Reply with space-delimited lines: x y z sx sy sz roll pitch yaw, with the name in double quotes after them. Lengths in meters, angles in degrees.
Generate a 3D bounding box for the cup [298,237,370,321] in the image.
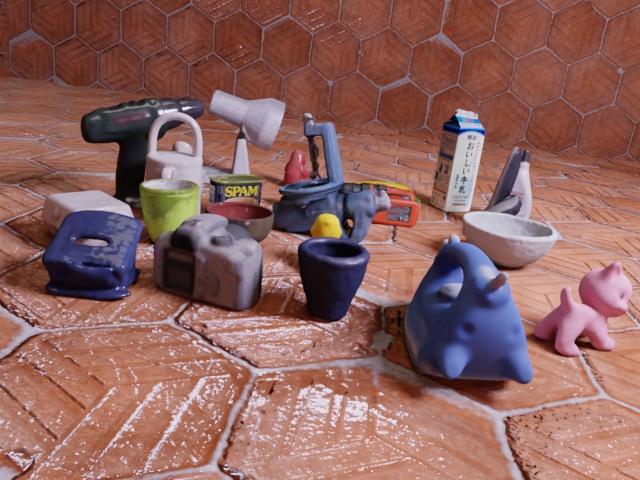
0.017 0.049 0.743 0.091 0.095 0.118 12 19 16 "cup"

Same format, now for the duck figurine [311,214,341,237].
0.008 0.003 0.896 0.077 0.086 0.104 5 18 -7 "duck figurine"

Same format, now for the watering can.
-0.265 -0.135 1.038 0.101 0.194 0.172 -2 20 -27 "watering can"

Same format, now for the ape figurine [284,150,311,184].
-0.055 -0.177 1.413 0.077 0.092 0.076 21 23 37 "ape figurine"

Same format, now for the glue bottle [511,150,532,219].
0.450 -0.120 1.304 0.078 0.173 0.037 13 19 17 "glue bottle"

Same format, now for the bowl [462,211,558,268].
0.335 0.005 1.034 0.167 0.075 0.167 7 18 -2 "bowl"

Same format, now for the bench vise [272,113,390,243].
0.023 -0.110 1.033 0.207 0.220 0.121 6 18 -5 "bench vise"

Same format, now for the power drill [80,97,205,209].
-0.333 -0.169 1.093 0.230 0.208 0.075 -6 22 -35 "power drill"

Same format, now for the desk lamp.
-0.192 -0.239 1.355 0.203 0.213 0.117 3 18 -12 "desk lamp"

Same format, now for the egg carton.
-0.358 -0.030 0.883 0.149 0.069 0.107 22 23 39 "egg carton"

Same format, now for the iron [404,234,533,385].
0.164 0.063 0.682 0.118 0.141 0.258 5 18 -6 "iron"

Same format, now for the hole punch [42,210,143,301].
-0.285 0.017 0.731 0.108 0.091 0.101 6 18 -2 "hole punch"

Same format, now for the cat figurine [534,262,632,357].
0.351 0.080 0.743 0.128 0.118 0.067 -3 20 -27 "cat figurine"

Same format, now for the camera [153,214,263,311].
-0.132 0.016 0.779 0.142 0.101 0.137 14 19 20 "camera"

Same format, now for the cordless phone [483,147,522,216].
0.378 -0.099 1.193 0.094 0.185 0.148 12 19 15 "cordless phone"
